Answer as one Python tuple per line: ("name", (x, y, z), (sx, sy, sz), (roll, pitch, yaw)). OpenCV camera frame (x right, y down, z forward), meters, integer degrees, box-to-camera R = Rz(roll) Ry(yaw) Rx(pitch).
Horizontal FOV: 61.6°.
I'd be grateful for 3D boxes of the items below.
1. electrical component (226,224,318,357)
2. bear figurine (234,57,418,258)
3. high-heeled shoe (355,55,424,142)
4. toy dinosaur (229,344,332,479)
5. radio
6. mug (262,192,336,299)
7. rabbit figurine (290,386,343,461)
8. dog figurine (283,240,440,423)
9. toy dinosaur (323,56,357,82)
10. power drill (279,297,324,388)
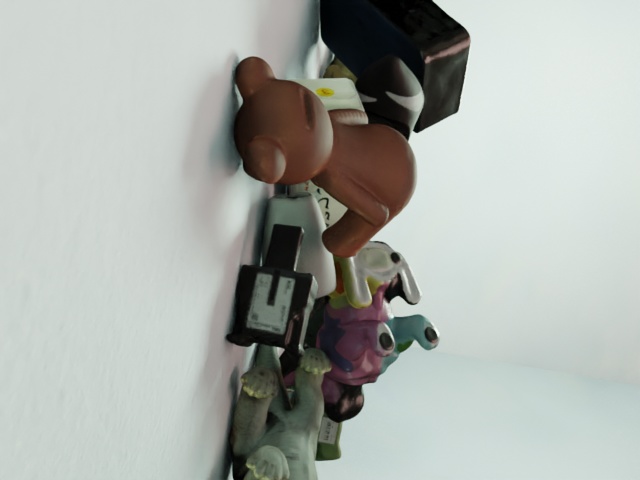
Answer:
("electrical component", (-0.042, 0.047, 0.519), (0.047, 0.075, 0.119), (75, 21, -73))
("bear figurine", (-0.009, -0.063, 0.467), (0.132, 0.196, 0.120), (-34, -118, 41))
("high-heeled shoe", (0.060, -0.096, 0.637), (0.248, 0.086, 0.145), (66, 42, -72))
("toy dinosaur", (-0.050, 0.243, 0.561), (0.405, 0.131, 0.192), (-92, -156, -63))
("radio", (0.086, -0.256, 0.681), (0.230, 0.073, 0.131), (52, -17, 28))
("mug", (-0.026, 0.001, 0.591), (0.110, 0.081, 0.107), (-105, -168, -75))
("rabbit figurine", (-0.037, 0.270, 0.885), (0.170, 0.121, 0.159), (144, -50, -72))
("dog figurine", (0.027, 0.121, 0.680), (0.219, 0.108, 0.191), (-42, -118, 43))
("toy dinosaur", (0.055, -0.252, 0.922), (0.198, 0.105, 0.470), (-103, -165, -84))
("power drill", (0.001, 0.109, 0.854), (0.232, 0.086, 0.207), (-50, -175, 12))
